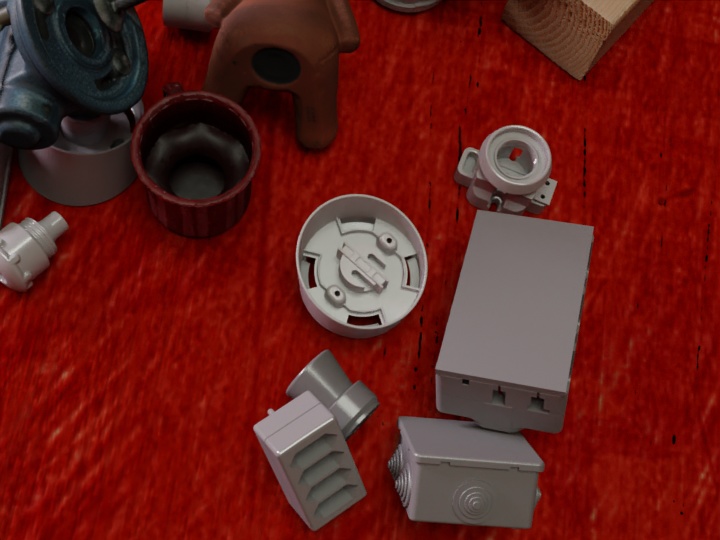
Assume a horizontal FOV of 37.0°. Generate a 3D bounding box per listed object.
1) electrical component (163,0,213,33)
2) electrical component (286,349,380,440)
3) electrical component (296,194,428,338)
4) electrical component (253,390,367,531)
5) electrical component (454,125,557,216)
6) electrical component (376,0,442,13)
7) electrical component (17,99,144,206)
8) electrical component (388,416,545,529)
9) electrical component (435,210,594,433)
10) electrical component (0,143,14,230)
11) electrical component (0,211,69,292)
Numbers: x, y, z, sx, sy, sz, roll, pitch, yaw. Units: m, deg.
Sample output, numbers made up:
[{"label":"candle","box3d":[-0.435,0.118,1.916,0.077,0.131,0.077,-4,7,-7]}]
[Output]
[{"label":"electrical component","box3d":[-0.150,-0.264,0.887,0.074,0.052,0.138,8,70,-4]},{"label":"electrical component","box3d":[-0.019,0.092,0.777,0.055,0.045,0.045,43,71,9]},{"label":"electrical component","box3d":[0.000,0.000,0.803,0.099,0.064,0.099,2,70,-6]},{"label":"electrical component","box3d":[-0.043,0.124,0.752,0.047,0.083,0.076,-32,39,-17]},{"label":"electrical component","box3d":[0.119,-0.078,0.850,0.078,0.057,0.058,22,69,1]},{"label":"electrical component","box3d":[0.042,-0.264,0.912,0.080,0.051,0.080,2,70,-6]},{"label":"electrical component","box3d":[-0.214,-0.107,0.829,0.099,0.064,0.099,7,56,-10]},{"label":"electrical component","box3d":[0.072,0.140,0.744,0.100,0.099,0.048,5,98,-6]},{"label":"electrical component","box3d":[0.114,0.037,0.781,0.089,0.061,0.150,9,52,12]},{"label":"electrical component","box3d":[-0.319,-0.086,0.799,0.109,0.056,0.108,4,70,-6]},{"label":"electrical component","box3d":[-0.244,-0.018,0.791,0.048,0.048,0.062,42,64,9]}]
